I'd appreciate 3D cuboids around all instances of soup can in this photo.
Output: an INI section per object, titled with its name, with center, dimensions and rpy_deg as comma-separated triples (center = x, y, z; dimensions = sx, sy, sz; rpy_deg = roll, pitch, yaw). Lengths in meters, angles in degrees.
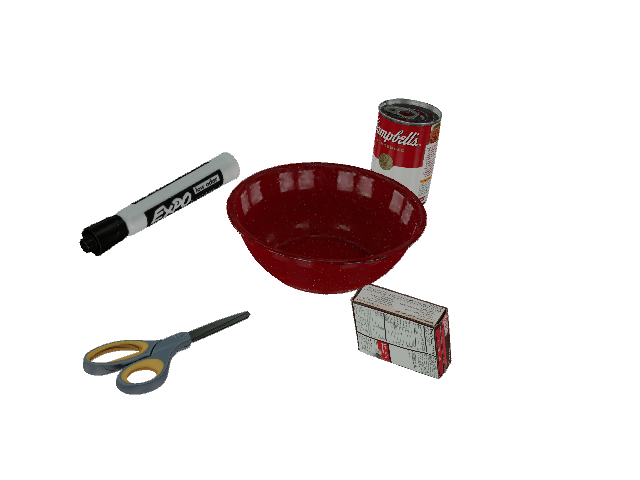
[soup can]
center = 0.090, -0.093, 1.152
dimensions = 0.068, 0.102, 0.068
rpy_deg = 5, 29, -3

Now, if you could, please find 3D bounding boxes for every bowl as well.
[bowl]
center = 0.004, -0.004, 0.869
dimensions = 0.162, 0.055, 0.162
rpy_deg = 3, 31, -2

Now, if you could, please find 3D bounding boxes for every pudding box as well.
[pudding box]
center = 0.094, 0.104, 1.241
dimensions = 0.114, 0.090, 0.039
rpy_deg = 15, 46, 26

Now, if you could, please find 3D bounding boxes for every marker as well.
[marker]
center = -0.100, -0.023, 0.672
dimensions = 0.120, 0.020, 0.020
rpy_deg = -33, 21, -35

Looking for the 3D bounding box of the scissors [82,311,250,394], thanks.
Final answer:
[scissors]
center = -0.145, 0.117, 1.114
dimensions = 0.201, 0.016, 0.096
rpy_deg = -11, 31, -27
